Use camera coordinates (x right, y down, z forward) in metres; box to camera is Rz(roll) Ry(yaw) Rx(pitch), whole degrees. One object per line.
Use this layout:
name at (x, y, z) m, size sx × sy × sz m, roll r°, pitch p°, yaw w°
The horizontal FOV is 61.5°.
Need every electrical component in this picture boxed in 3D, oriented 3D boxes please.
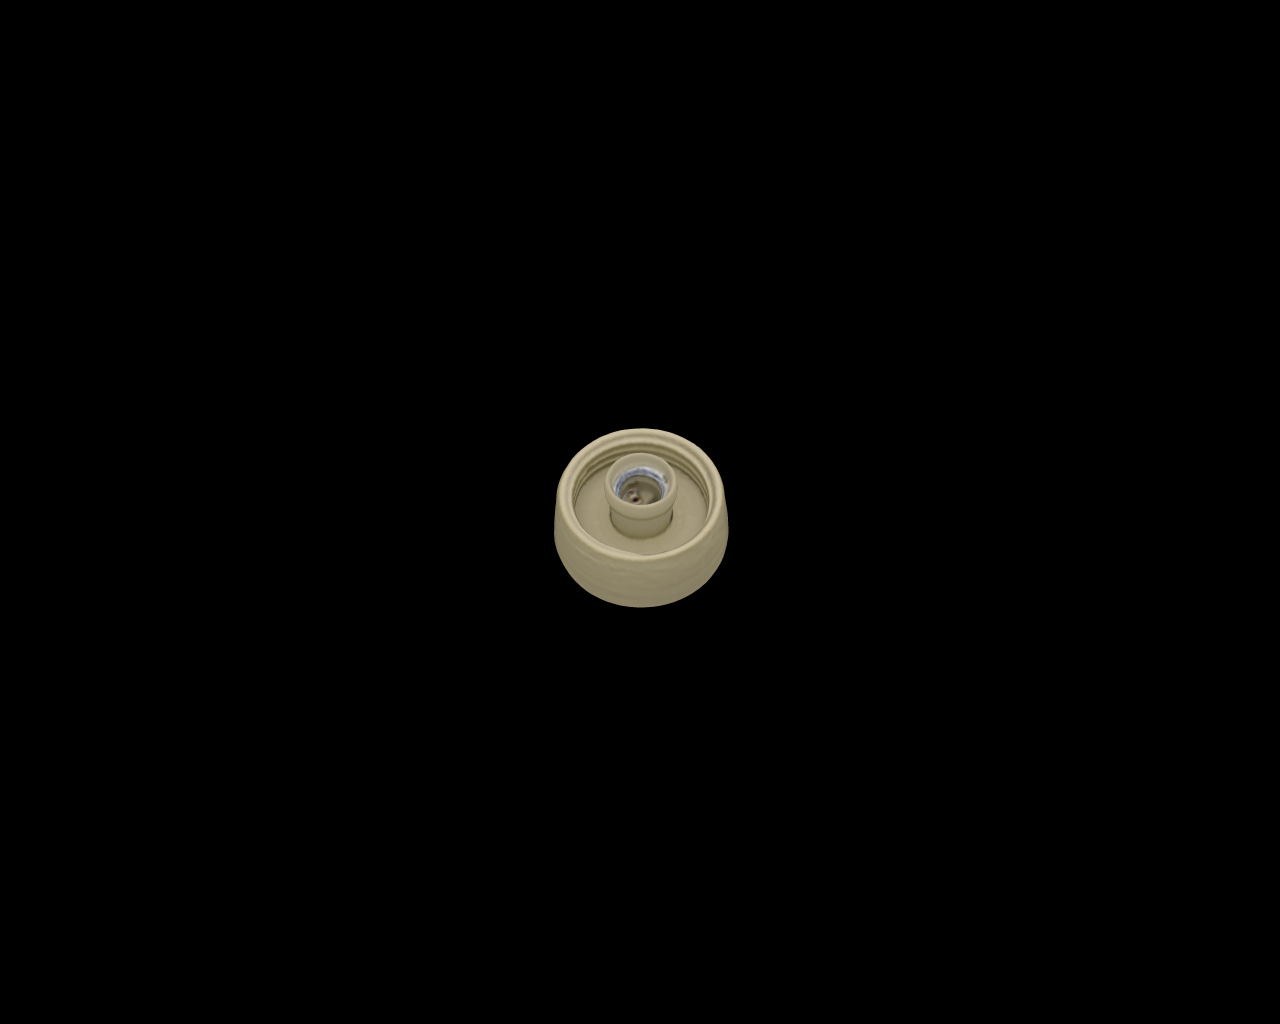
electrical component at (0.001, -0.003, 0.650) m, size 0.108 × 0.108 × 0.060 m, roll 0°, pitch -34°, yaw 0°
